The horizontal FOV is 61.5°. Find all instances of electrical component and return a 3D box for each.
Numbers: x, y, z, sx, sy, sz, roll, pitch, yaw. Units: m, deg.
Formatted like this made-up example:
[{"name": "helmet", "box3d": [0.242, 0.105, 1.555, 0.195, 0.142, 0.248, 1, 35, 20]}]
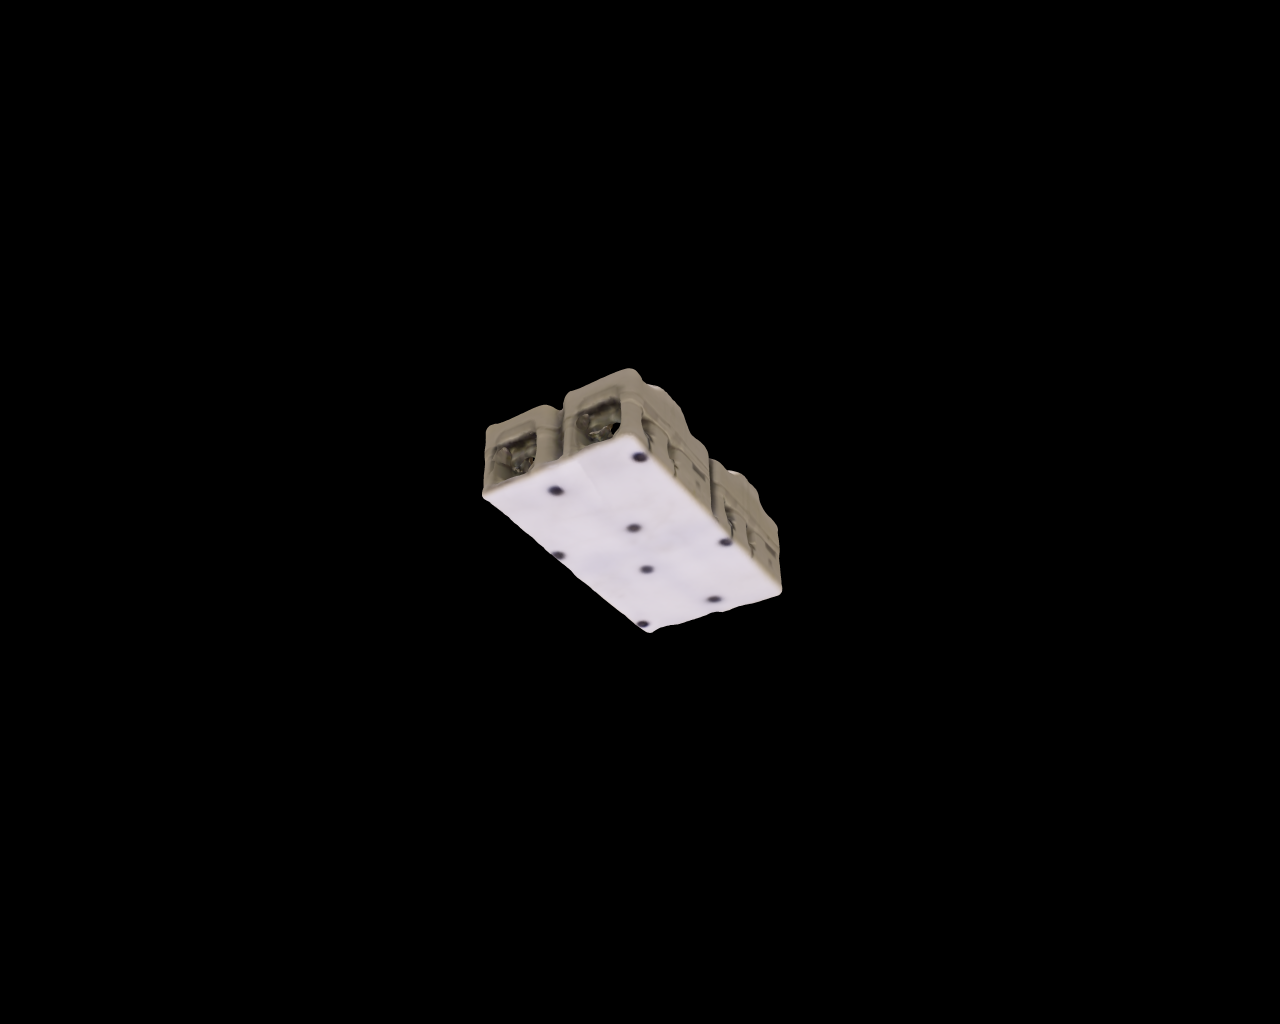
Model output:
[{"name": "electrical component", "box3d": [0.001, -0.003, 0.650, 0.105, 0.060, 0.186, -20, -40, 25]}]
